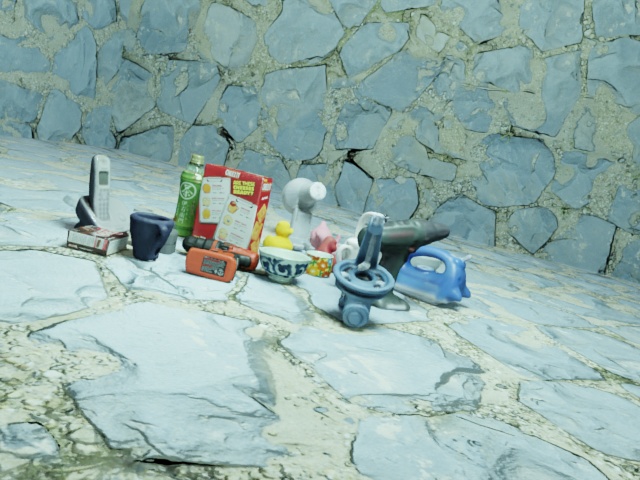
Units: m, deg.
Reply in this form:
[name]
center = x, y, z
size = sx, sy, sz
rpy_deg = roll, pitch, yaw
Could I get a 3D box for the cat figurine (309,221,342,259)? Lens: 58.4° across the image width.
[cat figurine]
center = 0.015, 0.006, 1.623
size = 0.067, 0.118, 0.128
rpy_deg = 21, 12, 41

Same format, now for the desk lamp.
[desk lamp]
center = -0.047, -0.084, 1.785
size = 0.118, 0.213, 0.202
rpy_deg = 9, 10, -23

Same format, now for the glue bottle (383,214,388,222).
[glue bottle]
center = 0.170, 0.009, 1.650
size = 0.078, 0.173, 0.037
rpy_deg = 15, 9, 13

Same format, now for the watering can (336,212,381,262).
[watering can]
center = 0.114, 0.028, 1.383
size = 0.100, 0.194, 0.173
rpy_deg = 19, 10, 31

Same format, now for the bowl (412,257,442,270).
[bowl]
center = 0.293, 0.070, 1.771
size = 0.167, 0.075, 0.167
rpy_deg = 13, 9, -2

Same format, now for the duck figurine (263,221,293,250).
[duck figurine]
center = -0.115, -0.013, 1.653
size = 0.077, 0.086, 0.105
rpy_deg = 20, 11, 36

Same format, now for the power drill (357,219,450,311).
[power drill]
center = 0.179, 0.050, 1.295
size = 0.230, 0.208, 0.075
rpy_deg = 8, 10, -30

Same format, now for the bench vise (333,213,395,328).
[bench vise]
center = 0.080, 0.046, 1.137
size = 0.122, 0.220, 0.207
rpy_deg = 11, 9, -16

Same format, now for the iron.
[iron]
center = 0.265, 0.075, 1.481
size = 0.257, 0.141, 0.119
rpy_deg = 18, 10, 28

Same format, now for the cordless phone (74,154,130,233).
[cordless phone]
center = -0.497, -0.106, 1.351
size = 0.094, 0.185, 0.148
rpy_deg = 15, 9, 13

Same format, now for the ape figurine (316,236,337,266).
[ape figurine]
center = 0.021, 0.035, 1.532
size = 0.076, 0.092, 0.078
rpy_deg = 13, 9, 0

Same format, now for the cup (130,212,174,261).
[cup]
center = -0.353, -0.001, 1.202
size = 0.092, 0.095, 0.117
rpy_deg = 6, 12, -39

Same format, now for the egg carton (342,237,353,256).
[egg carton]
center = 0.128, 0.035, 1.765
size = 0.107, 0.069, 0.150
rpy_deg = 15, 9, 14
